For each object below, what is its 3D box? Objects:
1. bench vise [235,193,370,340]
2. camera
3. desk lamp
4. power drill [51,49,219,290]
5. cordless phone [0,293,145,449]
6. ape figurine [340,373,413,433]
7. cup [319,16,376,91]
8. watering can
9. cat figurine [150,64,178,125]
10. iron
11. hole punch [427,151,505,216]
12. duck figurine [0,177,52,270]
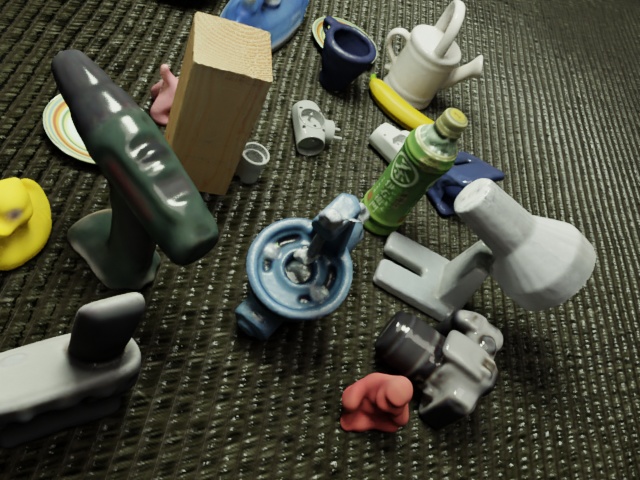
[{"bbox_3d":[-0.004,-0.004,0.655,0.121,0.219,0.207,29,49,-6],"label":"bench vise"},{"bbox_3d":[0.148,0.135,0.713,0.137,0.100,0.143,37,49,1],"label":"camera"},{"bbox_3d":[0.210,0.023,0.751,0.203,0.213,0.118,28,49,-6],"label":"desk lamp"},{"bbox_3d":[-0.204,-0.048,0.591,0.229,0.208,0.076,46,49,9],"label":"power drill"},{"bbox_3d":[-0.226,0.097,0.492,0.148,0.185,0.094,-17,66,-35],"label":"cordless phone"},{"bbox_3d":[0.071,0.180,0.647,0.078,0.092,0.076,39,49,3],"label":"ape figurine"},{"bbox_3d":[0.029,-0.311,0.975,0.092,0.095,0.117,-23,70,-37],"label":"cup"},{"bbox_3d":[0.206,-0.333,1.015,0.173,0.194,0.101,5,55,-24],"label":"watering can"},{"bbox_3d":[-0.163,-0.215,0.792,0.128,0.117,0.067,2,57,-26],"label":"cat figurine"},{"bbox_3d":[-0.092,-0.398,0.944,0.119,0.141,0.258,31,49,-4],"label":"iron"},{"bbox_3d":[0.225,-0.106,0.932,0.109,0.091,0.101,-15,65,-34],"label":"hole punch"},{"bbox_3d":[-0.323,-0.031,0.599,0.078,0.086,0.104,19,51,-14],"label":"duck figurine"}]
